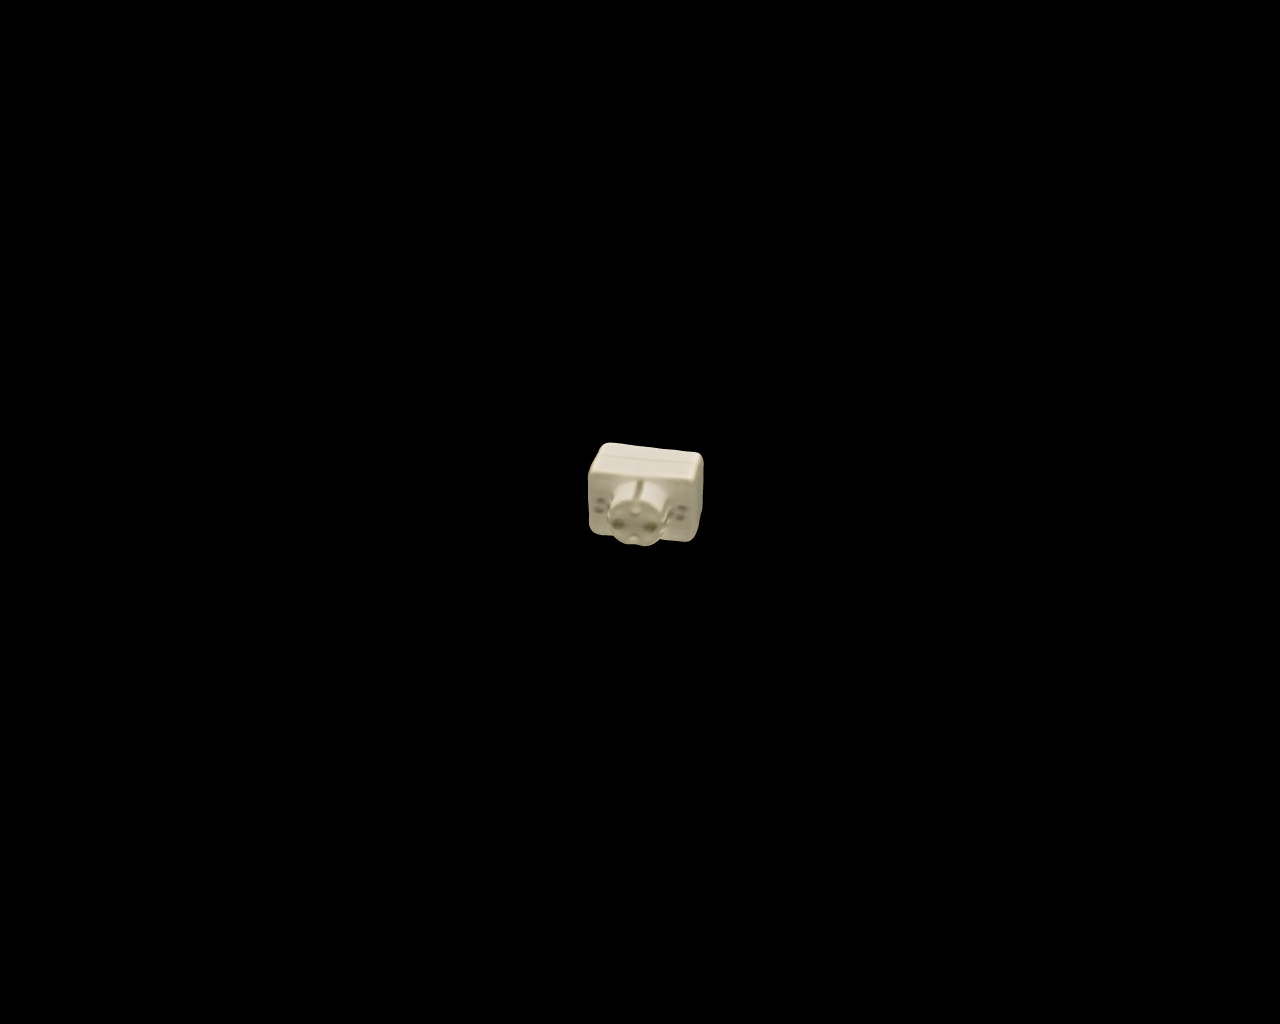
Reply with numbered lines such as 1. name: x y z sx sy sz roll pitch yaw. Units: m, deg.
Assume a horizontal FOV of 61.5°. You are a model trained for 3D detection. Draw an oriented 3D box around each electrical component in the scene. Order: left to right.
1. electrical component: 0.001 -0.003 0.650 0.066 0.047 0.077 6 32 9
